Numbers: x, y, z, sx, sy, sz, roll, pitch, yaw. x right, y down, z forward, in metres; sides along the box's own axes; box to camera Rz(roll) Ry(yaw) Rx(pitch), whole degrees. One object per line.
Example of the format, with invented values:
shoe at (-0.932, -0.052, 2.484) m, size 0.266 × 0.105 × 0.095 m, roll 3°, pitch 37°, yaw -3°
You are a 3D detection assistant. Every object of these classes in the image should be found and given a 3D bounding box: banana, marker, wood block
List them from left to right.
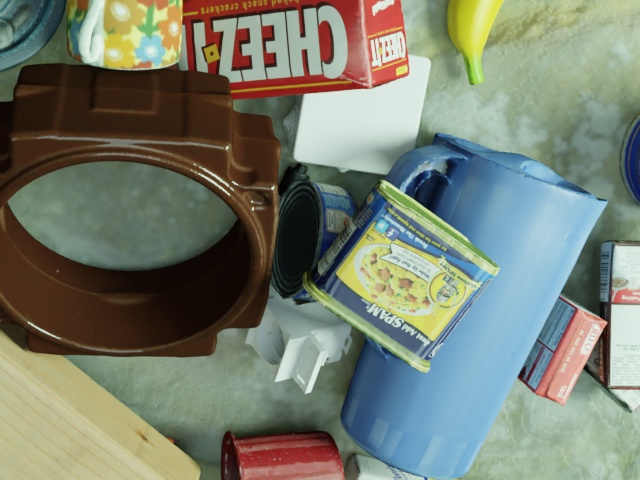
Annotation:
wood block at (-0.194, 0.144, 0.760) m, size 0.206 × 0.091 × 0.090 m, roll 40°, pitch 93°, yaw -5°
marker at (-0.042, -0.004, 0.810) m, size 0.020 × 0.020 × 0.121 m, roll 28°, pitch 96°, yaw -15°
banana at (0.157, -0.211, 0.794) m, size 0.198 × 0.037 × 0.069 m, roll -48°, pitch 123°, yaw 3°

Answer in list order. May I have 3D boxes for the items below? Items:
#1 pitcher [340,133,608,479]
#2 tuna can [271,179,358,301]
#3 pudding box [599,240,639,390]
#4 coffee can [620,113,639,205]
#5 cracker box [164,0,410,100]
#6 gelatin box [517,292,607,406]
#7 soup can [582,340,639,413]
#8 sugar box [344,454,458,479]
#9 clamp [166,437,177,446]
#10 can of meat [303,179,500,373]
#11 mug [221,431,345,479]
pitcher at (0.096, 0.048, 0.791) m, size 0.149 × 0.145 × 0.243 m, roll 23°, pitch 101°, yaw 8°
tuna can at (-0.005, 0.001, 0.766) m, size 0.033 × 0.086 × 0.086 m, roll 9°, pitch 101°, yaw -26°
pudding box at (0.259, 0.057, 0.806) m, size 0.090 × 0.039 × 0.113 m, roll 1°, pitch 90°, yaw 4°
coffee can at (0.303, -0.054, 0.799) m, size 0.102 × 0.140 × 0.103 m, roll -2°, pitch 103°, yaw -10°
cracker box at (-0.039, -0.202, 0.698) m, size 0.164 × 0.072 × 0.214 m, roll 0°, pitch 106°, yaw 29°
gelatin box at (0.179, 0.079, 0.832) m, size 0.030 × 0.089 × 0.073 m, roll 23°, pitch 97°, yaw -16°
soup can at (0.260, 0.081, 0.859) m, size 0.068 × 0.068 × 0.102 m, roll 43°, pitch 93°, yaw -16°
sugar box at (0.094, 0.242, 0.877) m, size 0.176 × 0.048 × 0.093 m, roll 18°, pitch 102°, yaw -11°
clamp at (-0.153, 0.258, 0.839) m, size 0.164 × 0.036 × 0.210 m, roll 6°, pitch 98°, yaw -5°
can of meat at (0.053, 0.022, 0.698) m, size 0.102 × 0.057 × 0.084 m, roll 35°, pitch 101°, yaw -8°
mug at (-0.030, 0.199, 0.829) m, size 0.081 × 0.093 × 0.117 m, roll -3°, pitch 134°, yaw -15°
